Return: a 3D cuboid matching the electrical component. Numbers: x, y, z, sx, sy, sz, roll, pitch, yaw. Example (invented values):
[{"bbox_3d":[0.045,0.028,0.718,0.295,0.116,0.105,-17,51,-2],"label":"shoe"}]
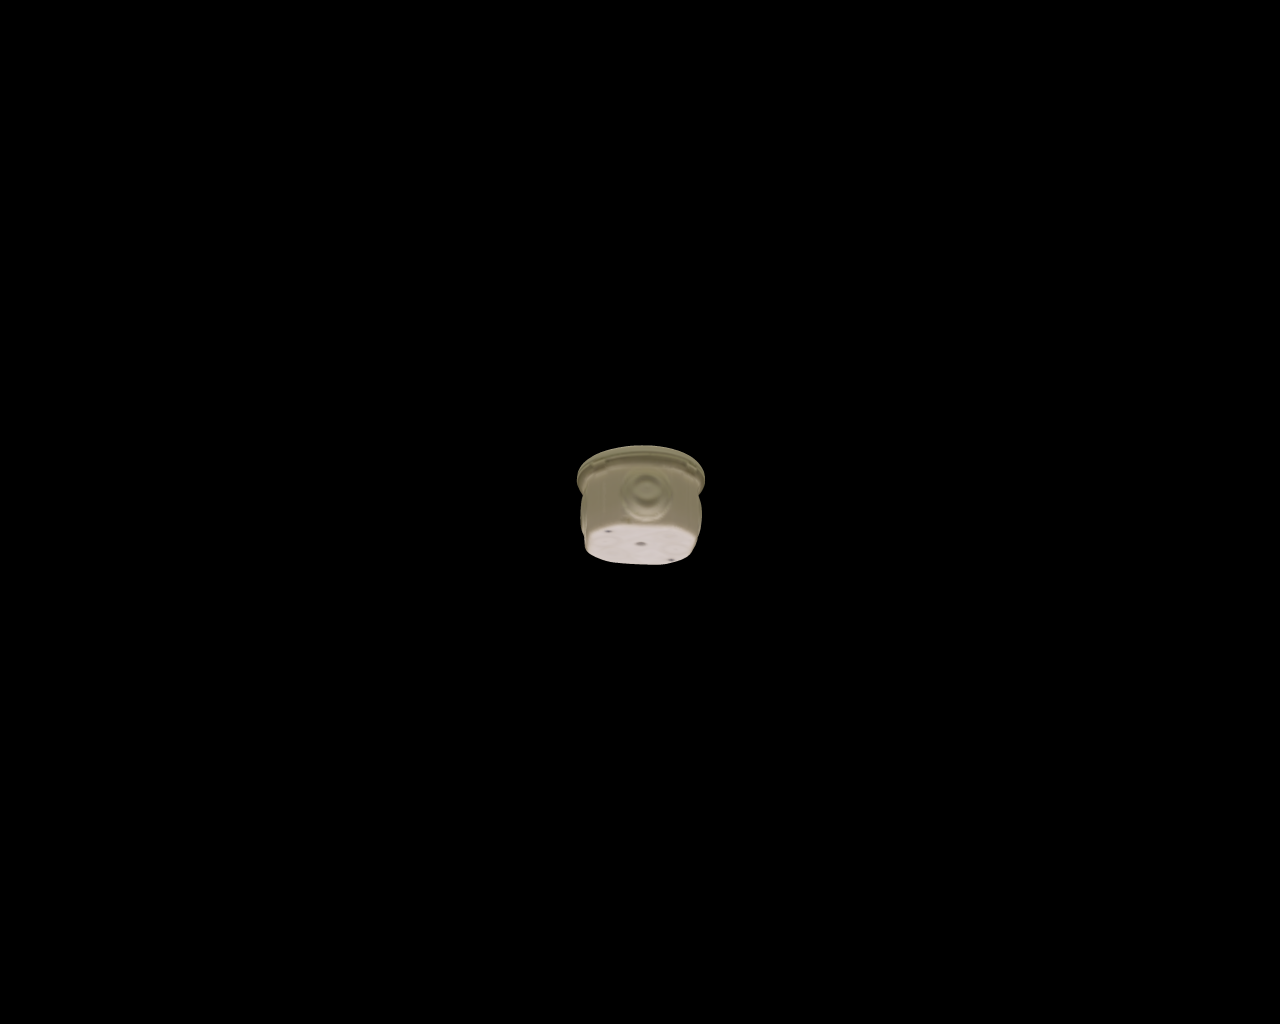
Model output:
[{"bbox_3d":[0.001,-0.003,0.650,0.080,0.051,0.080,0,-23,0],"label":"electrical component"}]
